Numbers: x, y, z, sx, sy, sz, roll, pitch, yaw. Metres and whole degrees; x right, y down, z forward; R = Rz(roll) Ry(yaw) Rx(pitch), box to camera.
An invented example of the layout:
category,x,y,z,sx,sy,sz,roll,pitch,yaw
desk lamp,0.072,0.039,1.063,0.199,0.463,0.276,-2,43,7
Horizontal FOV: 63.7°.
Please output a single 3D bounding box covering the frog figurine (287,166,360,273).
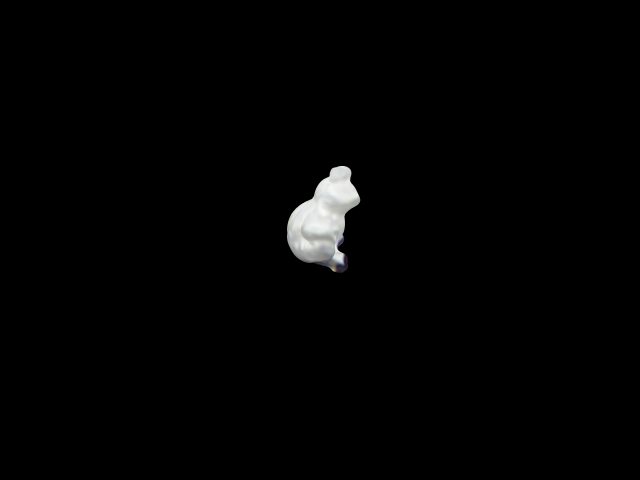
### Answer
category,x,y,z,sx,sy,sz,roll,pitch,yaw
frog figurine,0.003,-0.043,0.850,0.123,0.156,0.140,8,37,11
